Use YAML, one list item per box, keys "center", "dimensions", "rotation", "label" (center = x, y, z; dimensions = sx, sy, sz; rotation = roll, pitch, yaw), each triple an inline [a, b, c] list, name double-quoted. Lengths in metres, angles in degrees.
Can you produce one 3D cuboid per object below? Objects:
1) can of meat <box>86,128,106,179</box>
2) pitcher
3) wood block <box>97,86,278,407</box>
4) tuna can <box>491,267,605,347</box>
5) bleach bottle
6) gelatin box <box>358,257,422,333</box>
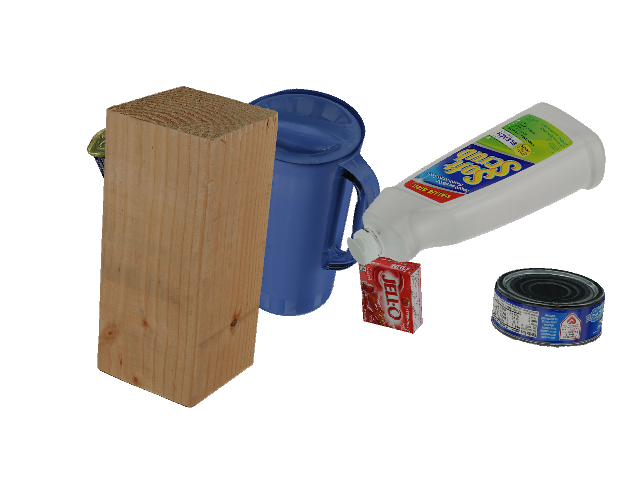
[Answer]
- center: [-0.149, -0.066, 0.979]
  dimensions: [0.102, 0.084, 0.057]
  rotation: [-13, 30, 10]
  label: "can of meat"
- center: [-0.021, -0.029, 1.170]
  dimensions: [0.145, 0.243, 0.149]
  rotation: [1, 42, -6]
  label: "pitcher"
- center: [-0.098, 0.003, 0.781]
  dimensions: [0.090, 0.206, 0.090]
  rotation: [18, 25, 25]
  label: "wood block"
- center: [0.178, 0.051, 0.834]
  dimensions: [0.086, 0.034, 0.086]
  rotation: [1, 19, -1]
  label: "tuna can"
- center: [0.141, -0.042, 1.010]
  dimensions: [0.250, 0.068, 0.103]
  rotation: [-28, 46, -18]
  label: "bleach bottle"
- center: [0.088, 0.066, 1.331]
  dimensions: [0.073, 0.089, 0.030]
  rotation: [12, 32, 30]
  label: "gelatin box"
